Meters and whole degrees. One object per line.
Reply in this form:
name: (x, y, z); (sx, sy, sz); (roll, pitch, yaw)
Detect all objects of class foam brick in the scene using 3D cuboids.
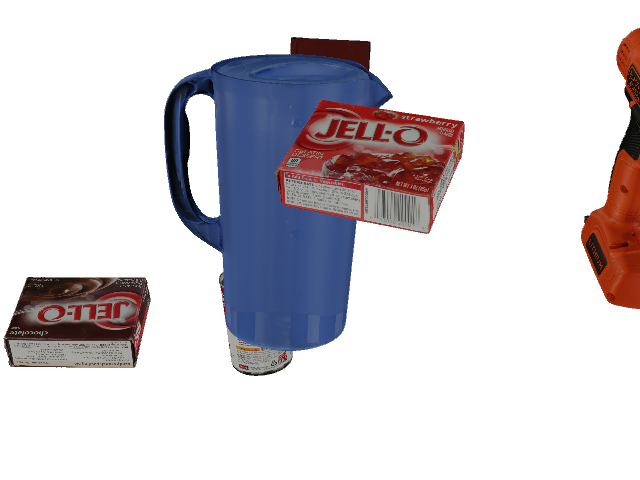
foam brick: (0.009, -0.180, 1.093); (0.078, 0.051, 0.053); (2, 11, -6)

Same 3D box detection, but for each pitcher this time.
pitcher: (-0.038, -0.035, 0.913); (0.149, 0.243, 0.144); (20, 26, 41)

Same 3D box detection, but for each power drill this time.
power drill: (0.250, -0.043, 0.792); (0.057, 0.188, 0.184); (4, 35, -2)

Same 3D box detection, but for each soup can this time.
soup can: (-0.066, 0.081, 1.118); (0.068, 0.102, 0.068); (-5, 25, 2)

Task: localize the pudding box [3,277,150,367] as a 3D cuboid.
pudding box: (-0.213, 0.072, 0.947); (0.113, 0.039, 0.090); (-2, 33, 1)

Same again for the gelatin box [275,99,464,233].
gelatin box: (0.029, -0.044, 0.599); (0.089, 0.030, 0.073); (12, 42, 16)
